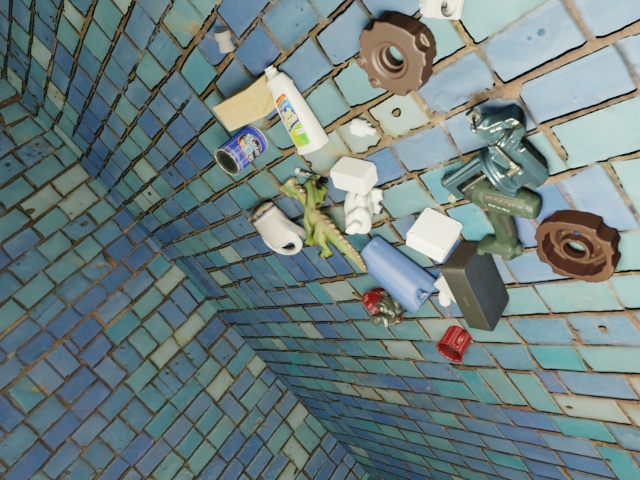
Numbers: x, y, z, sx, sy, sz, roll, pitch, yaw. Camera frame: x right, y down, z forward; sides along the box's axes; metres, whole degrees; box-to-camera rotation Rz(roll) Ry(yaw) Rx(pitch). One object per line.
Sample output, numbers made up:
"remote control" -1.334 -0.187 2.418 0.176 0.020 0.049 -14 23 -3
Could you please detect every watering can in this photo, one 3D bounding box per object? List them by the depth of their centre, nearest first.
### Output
"watering can" -0.135 -0.046 1.831 0.223 0.106 0.344 50 150 -11

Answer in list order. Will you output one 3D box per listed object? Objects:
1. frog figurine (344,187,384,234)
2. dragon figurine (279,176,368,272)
"frog figurine" 0.104 -0.077 1.450 0.123 0.162 0.134 40 149 6
"dragon figurine" 0.005 -0.079 1.573 0.415 0.123 0.237 33 148 46
